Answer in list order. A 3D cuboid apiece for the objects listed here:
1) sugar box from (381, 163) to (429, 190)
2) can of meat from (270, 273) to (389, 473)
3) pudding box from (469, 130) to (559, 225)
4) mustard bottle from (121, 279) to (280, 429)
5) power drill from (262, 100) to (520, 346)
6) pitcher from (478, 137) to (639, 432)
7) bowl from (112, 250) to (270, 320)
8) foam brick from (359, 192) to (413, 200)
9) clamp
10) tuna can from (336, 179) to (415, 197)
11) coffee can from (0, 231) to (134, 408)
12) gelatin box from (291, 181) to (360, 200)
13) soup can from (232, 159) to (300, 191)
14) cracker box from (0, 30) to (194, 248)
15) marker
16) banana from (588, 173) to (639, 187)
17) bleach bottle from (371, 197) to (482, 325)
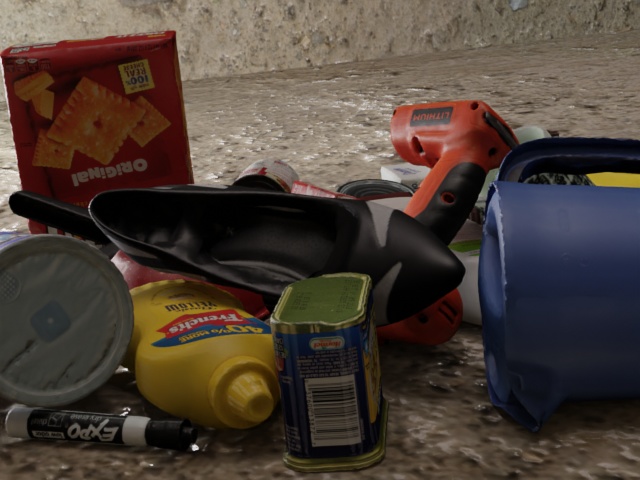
[{"bbox_3d":[0.163,-0.066,1.175,0.176,0.048,0.093,-11,15,-7],"label":"sugar box"},{"bbox_3d":[0.006,0.072,0.608,0.057,0.084,0.102,-5,13,7],"label":"can of meat"},{"bbox_3d":[0.161,-0.032,0.899,0.089,0.113,0.039,-10,11,-23],"label":"pudding box"},{"bbox_3d":[-0.071,0.074,0.671,0.096,0.058,0.192,-4,13,-23],"label":"mustard bottle"},{"bbox_3d":[0.053,-0.011,0.778,0.185,0.057,0.187,5,61,48],"label":"power drill"},{"bbox_3d":[0.215,0.021,0.626,0.243,0.149,0.145,-1,14,3],"label":"pitcher"},{"bbox_3d":[-0.115,0.031,0.860,0.162,0.055,0.162,-5,14,1],"label":"bowl"},{"bbox_3d":[0.068,-0.010,0.967,0.051,0.053,0.078,-7,13,-8],"label":"foam brick"},{"bbox_3d":[-0.176,0.009,0.965,0.209,0.036,0.164,2,35,-15],"label":"clamp"},{"bbox_3d":[0.055,-0.029,1.048,0.086,0.034,0.086,2,26,-1],"label":"tuna can"},{"bbox_3d":[-0.190,0.046,0.689,0.102,0.103,0.141,-12,7,-26],"label":"coffee can"},{"bbox_3d":[-0.006,0.001,0.873,0.030,0.089,0.073,14,4,-31],"label":"gelatin box"},{"bbox_3d":[-0.058,-0.045,1.114,0.068,0.068,0.102,-3,14,7],"label":"soup can"},{"bbox_3d":[-0.209,-0.088,1.038,0.164,0.214,0.072,-5,17,-1],"label":"cracker box"},{"bbox_3d":[-0.128,0.111,0.625,0.121,0.020,0.020,0,15,19],"label":"marker"},{"bbox_3d":[0.317,-0.062,1.066,0.198,0.069,0.037,-4,-13,43],"label":"banana"},{"bbox_3d":[0.105,0.024,0.803,0.102,0.068,0.251,-10,17,-23],"label":"bleach bottle"}]
